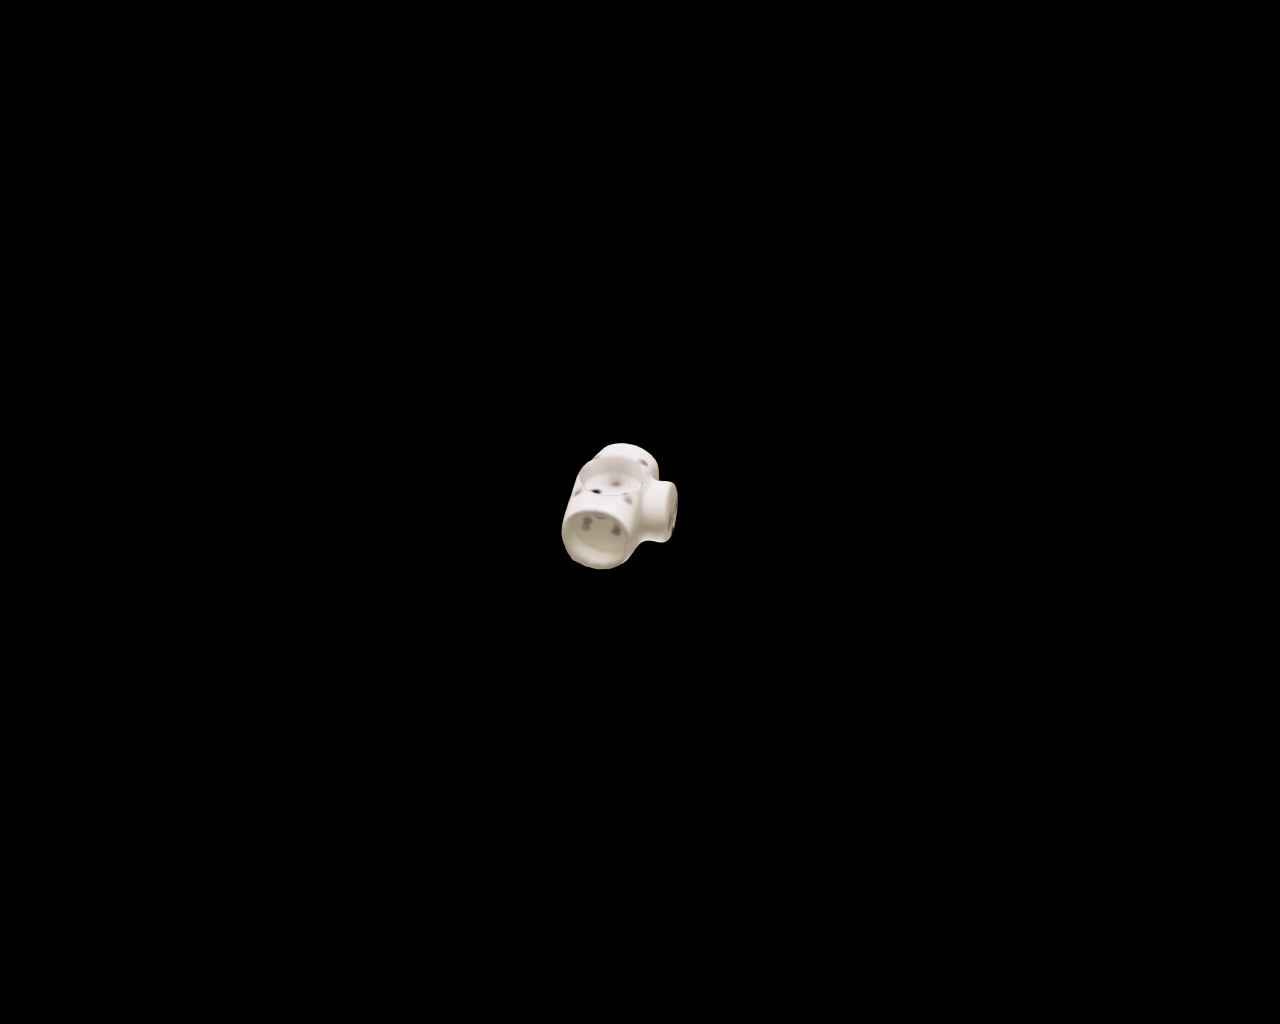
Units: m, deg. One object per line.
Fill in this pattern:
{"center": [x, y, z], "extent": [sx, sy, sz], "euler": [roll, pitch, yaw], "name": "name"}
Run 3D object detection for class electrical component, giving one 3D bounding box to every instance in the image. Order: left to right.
{"center": [0.001, -0.003, 0.650], "extent": [0.079, 0.044, 0.077], "euler": [8, 36, 11], "name": "electrical component"}
